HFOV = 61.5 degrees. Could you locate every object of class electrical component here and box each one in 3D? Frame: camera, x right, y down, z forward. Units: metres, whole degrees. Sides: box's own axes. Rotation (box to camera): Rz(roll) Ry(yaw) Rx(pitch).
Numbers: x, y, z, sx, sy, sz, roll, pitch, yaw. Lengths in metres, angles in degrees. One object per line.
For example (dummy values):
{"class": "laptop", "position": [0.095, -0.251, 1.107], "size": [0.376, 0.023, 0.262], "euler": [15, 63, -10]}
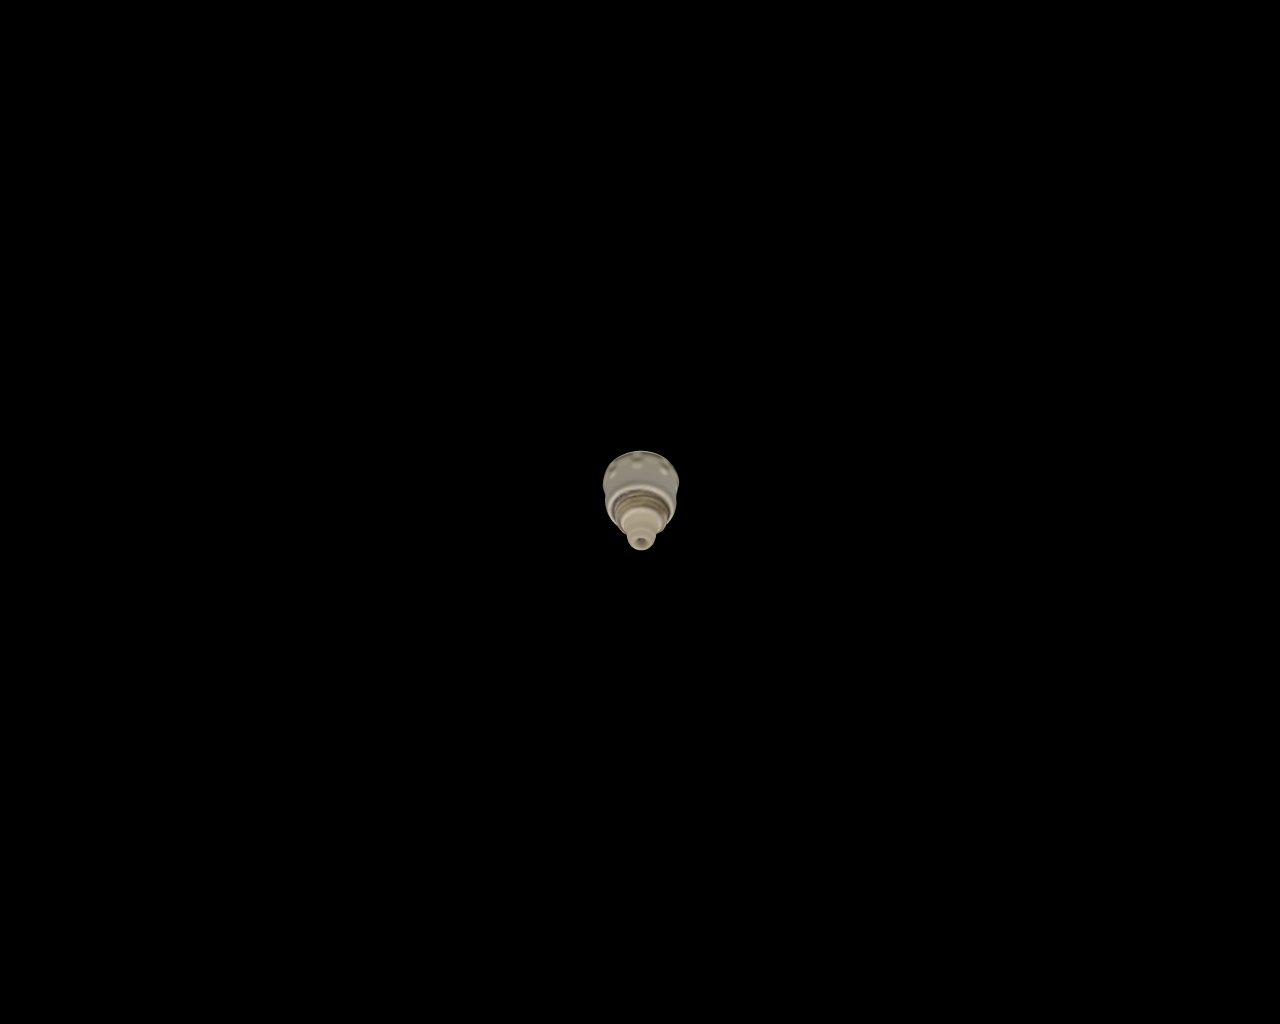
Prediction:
{"class": "electrical component", "position": [0.001, -0.003, 0.650], "size": [0.048, 0.048, 0.062], "euler": [0, 44, 0]}
